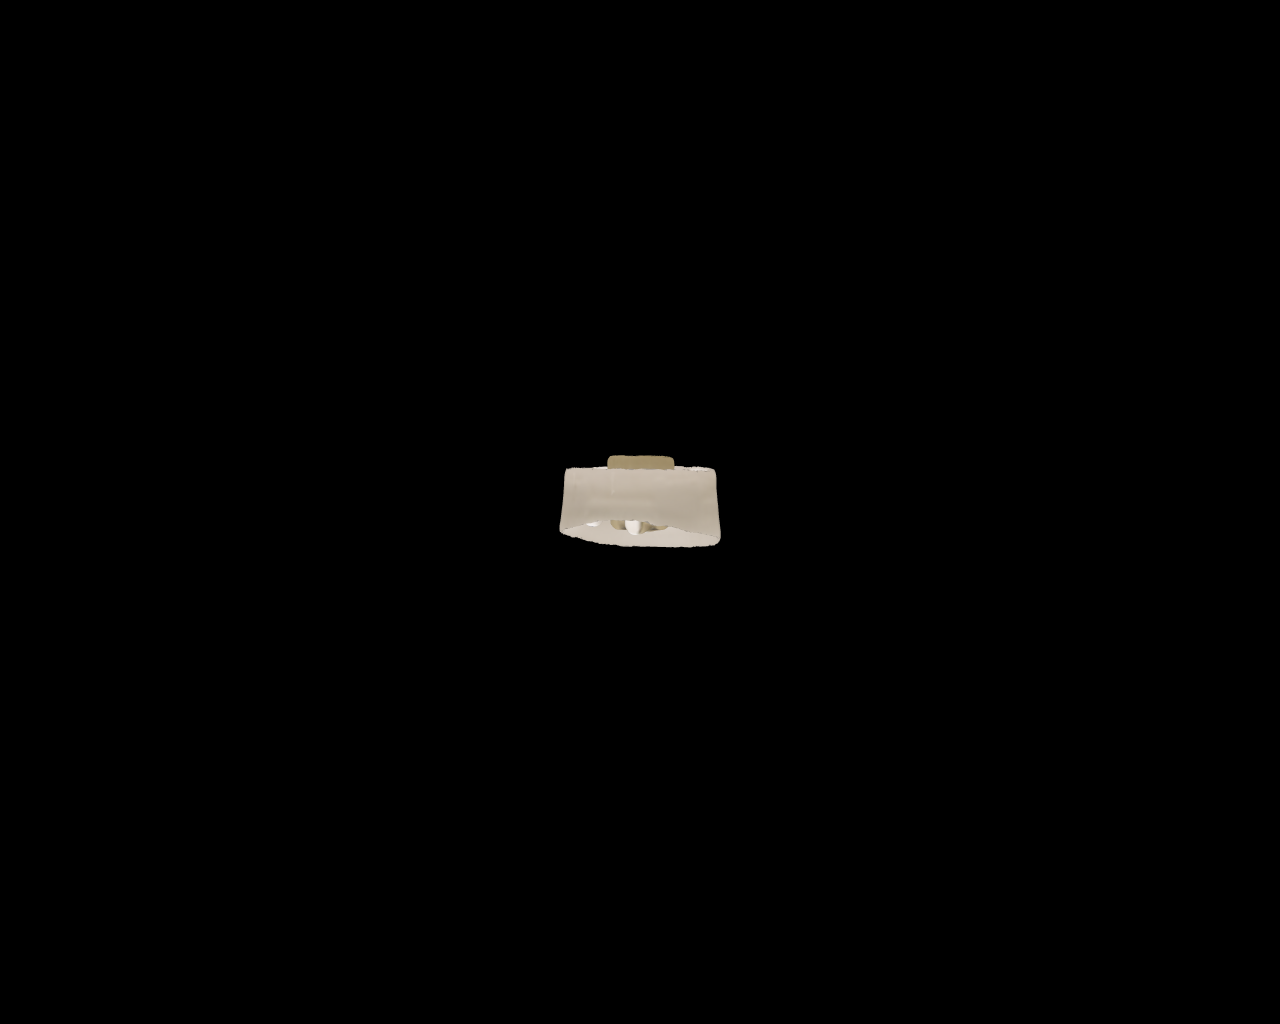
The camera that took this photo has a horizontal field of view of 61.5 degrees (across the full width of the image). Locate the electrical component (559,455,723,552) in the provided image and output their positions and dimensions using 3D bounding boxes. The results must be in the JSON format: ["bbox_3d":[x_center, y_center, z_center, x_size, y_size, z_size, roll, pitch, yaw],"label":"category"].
[{"bbox_3d":[0.001,-0.003,0.650,0.099,0.064,0.099,0,4,0],"label":"electrical component"}]
